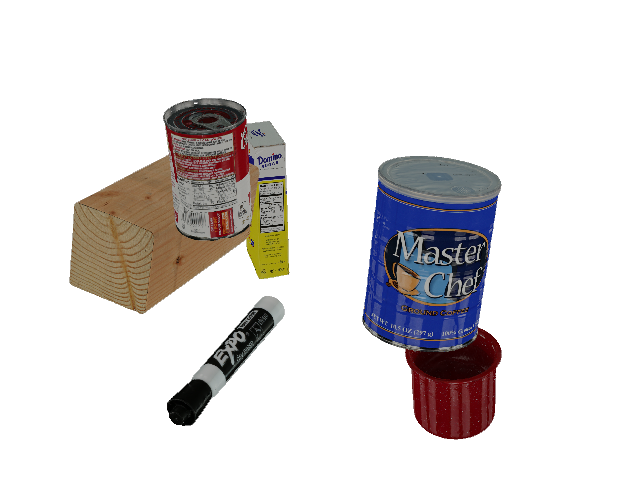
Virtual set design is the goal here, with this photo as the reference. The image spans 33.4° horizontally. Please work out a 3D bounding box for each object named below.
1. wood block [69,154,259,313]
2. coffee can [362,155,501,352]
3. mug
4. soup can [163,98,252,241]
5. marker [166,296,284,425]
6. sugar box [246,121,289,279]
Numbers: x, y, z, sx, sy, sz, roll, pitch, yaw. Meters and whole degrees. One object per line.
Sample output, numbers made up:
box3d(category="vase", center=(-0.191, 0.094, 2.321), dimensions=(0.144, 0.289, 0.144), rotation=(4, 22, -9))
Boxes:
box3d(category="wood block", center=(-0.153, -0.018, 1.081), dimensions=(0.090, 0.091, 0.205), rotation=(20, 28, 18))
box3d(category="coffee can", center=(0.093, 0.010, 0.911), dimensions=(0.103, 0.140, 0.103), rotation=(4, 22, -2))
box3d(category="mug", center=(0.136, 0.135, 1.065), dimensions=(0.093, 0.081, 0.117), rotation=(8, 35, 20))
box3d(category="soup can", center=(-0.093, -0.059, 0.891), dimensions=(0.068, 0.102, 0.068), rotation=(-1, 30, 1))
box3d(category="marker", center=(-0.055, 0.070, 0.633), dimensions=(0.020, 0.020, 0.121), rotation=(0, 27, 27))
box3d(category="sugar box", center=(-0.070, -0.051, 1.329), dimensions=(0.048, 0.176, 0.093), rotation=(-9, 25, -12))
